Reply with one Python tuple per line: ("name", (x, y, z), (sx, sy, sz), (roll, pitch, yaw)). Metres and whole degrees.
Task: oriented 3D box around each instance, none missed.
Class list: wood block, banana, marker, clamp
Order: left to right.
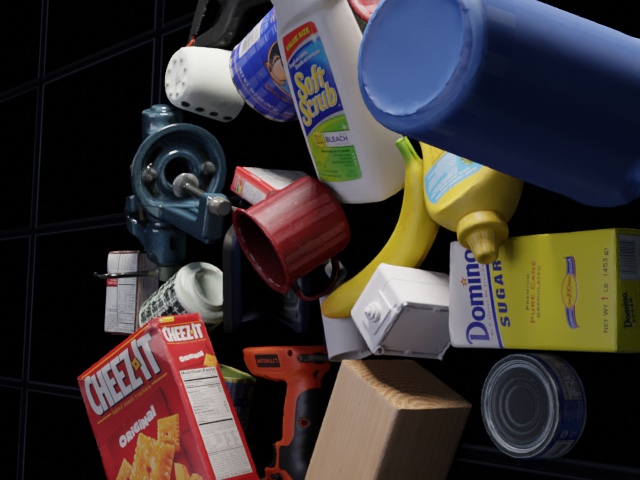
("clamp", (-0.102, -0.304, 1.268), (0.210, 0.036, 0.164), (-40, 54, 43))
("marker", (-0.007, 0.001, 1.120), (0.121, 0.020, 0.020), (52, 125, 43))
("wood block", (0.048, 0.220, 0.961), (0.091, 0.090, 0.206), (35, 114, 49))
("banana", (0.065, 0.005, 0.978), (0.070, 0.037, 0.198), (36, 117, 24))

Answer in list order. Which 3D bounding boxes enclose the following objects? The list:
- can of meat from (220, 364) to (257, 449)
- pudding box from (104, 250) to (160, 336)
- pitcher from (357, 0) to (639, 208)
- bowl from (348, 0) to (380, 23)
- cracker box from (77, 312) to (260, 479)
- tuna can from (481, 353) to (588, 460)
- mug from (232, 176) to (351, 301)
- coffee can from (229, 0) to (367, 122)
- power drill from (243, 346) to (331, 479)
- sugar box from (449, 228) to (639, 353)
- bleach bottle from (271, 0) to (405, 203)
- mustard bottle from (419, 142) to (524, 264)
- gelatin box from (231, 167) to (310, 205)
("can of meat", (-0.118, 0.188, 1.212), (0.102, 0.057, 0.084), (10, 92, 53))
("pudding box", (-0.248, 0.071, 1.413), (0.090, 0.039, 0.113), (-2, 86, 52))
("pitcher", (0.139, -0.112, 0.756), (0.149, 0.242, 0.145), (-2, 81, 47))
("bowl", (0.090, -0.275, 0.996), (0.162, 0.055, 0.162), (-9, 78, 52))
("cracker box", (-0.164, 0.208, 1.131), (0.164, 0.071, 0.214), (-36, 67, 36))
("tuna can", (0.170, 0.133, 0.857), (0.086, 0.033, 0.086), (-10, 78, 52))
("mug", (-0.020, 0.002, 1.022), (0.117, 0.081, 0.093), (63, 159, -12))
("coffee can", (-0.013, -0.198, 1.083), (0.141, 0.102, 0.103), (-37, 58, 45))
("power drill", (-0.041, 0.204, 1.110), (0.185, 0.057, 0.187), (-10, 80, 48))
("sugar box", (0.176, 0.042, 0.851), (0.177, 0.048, 0.093), (-6, 81, 51))
("bleach bottle", (0.005, -0.158, 0.983), (0.103, 0.068, 0.251), (4, 122, 51))
("mustard bottle", (0.125, -0.064, 0.886), (0.096, 0.058, 0.191), (-38, 42, 39))
("gelatin box", (-0.036, -0.049, 1.106), (0.073, 0.089, 0.030), (36, 116, 49))
